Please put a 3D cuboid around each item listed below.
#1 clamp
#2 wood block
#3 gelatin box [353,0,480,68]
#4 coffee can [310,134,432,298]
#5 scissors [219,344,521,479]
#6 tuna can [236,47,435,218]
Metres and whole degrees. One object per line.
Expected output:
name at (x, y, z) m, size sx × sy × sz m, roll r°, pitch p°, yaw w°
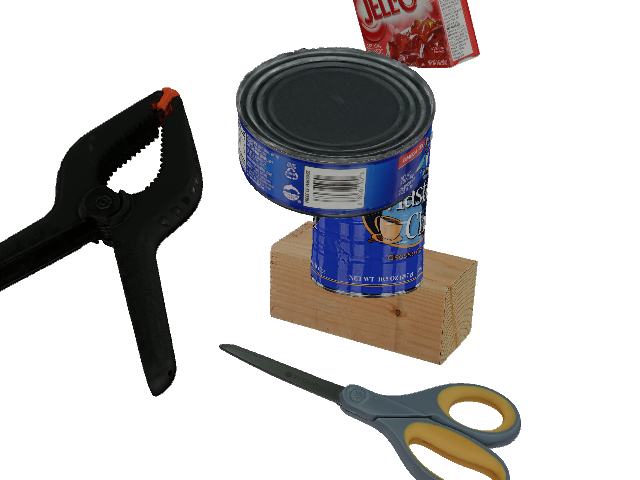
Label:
clamp at (-0.124, -0.006, 0.661) m, size 0.165 × 0.209 × 0.036 m, roll 22°, pitch -30°, yaw 16°
wood block at (0.055, 0.054, 1.163) m, size 0.206 × 0.091 × 0.090 m, roll 14°, pitch 27°, yaw 25°
gelatin box at (0.058, -0.151, 0.702) m, size 0.030 × 0.073 × 0.089 m, roll -27°, pitch 21°, yaw -28°
coffee can at (0.044, -0.032, 0.947) m, size 0.103 × 0.140 × 0.103 m, roll 2°, pitch 18°, yaw -1°
scissors at (0.040, 0.096, 0.678) m, size 0.202 × 0.016 × 0.096 m, roll 32°, pitch 45°, yaw 26°
tuna can at (0.006, -0.048, 0.467) m, size 0.086 × 0.034 × 0.086 m, roll 1°, pitch 42°, yaw -1°
